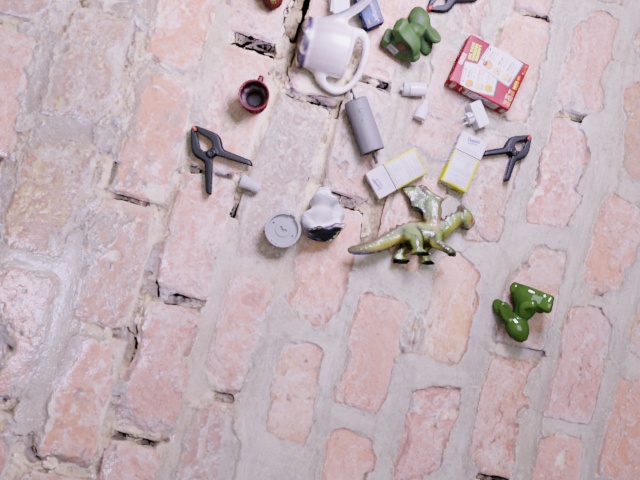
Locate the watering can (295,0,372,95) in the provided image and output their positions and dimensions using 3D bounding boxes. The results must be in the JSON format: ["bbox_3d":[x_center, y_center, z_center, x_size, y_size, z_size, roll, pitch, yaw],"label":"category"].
[{"bbox_3d":[0.048,-0.620,1.557,0.224,0.105,0.343,12,107,-7],"label":"watering can"}]

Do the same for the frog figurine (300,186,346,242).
[{"bbox_3d":[0.005,-0.079,1.574,0.137,0.120,0.163,-17,55,3],"label":"frog figurine"}]

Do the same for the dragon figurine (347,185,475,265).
[{"bbox_3d":[0.293,-0.054,1.602,0.410,0.120,0.246,6,72,-7],"label":"dragon figurine"}]
